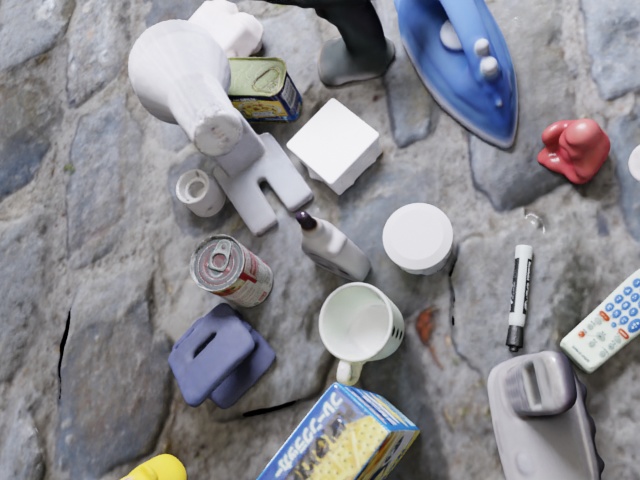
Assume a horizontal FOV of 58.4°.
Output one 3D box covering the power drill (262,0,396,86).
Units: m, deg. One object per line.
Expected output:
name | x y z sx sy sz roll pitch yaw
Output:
power drill | 0.015 -0.284 0.714 0.229 0.209 0.075 -9 70 13

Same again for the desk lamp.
desk lamp | -0.121 -0.138 0.703 0.118 0.214 0.203 -37 66 2

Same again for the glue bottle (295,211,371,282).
glue bottle | 0.006 0.002 0.642 0.078 0.173 0.037 24 81 22

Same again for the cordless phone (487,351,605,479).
cordless phone | 0.208 0.173 0.522 0.094 0.185 0.147 -14 69 12

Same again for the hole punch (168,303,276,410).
hole punch | -0.127 0.137 0.682 0.109 0.091 0.101 -46 66 -2

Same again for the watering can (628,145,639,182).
watering can | 0.393 -0.095 0.551 0.173 0.194 0.100 -41 66 0

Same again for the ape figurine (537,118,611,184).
ape figurine | 0.289 -0.107 0.641 0.076 0.092 0.078 -13 69 12

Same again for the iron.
iron | 0.174 -0.245 0.692 0.118 0.142 0.258 -25 68 7

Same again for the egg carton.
egg carton | -0.156 -0.276 0.837 0.107 0.069 0.150 38 86 23

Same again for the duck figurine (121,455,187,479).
duck figurine | -0.211 0.299 0.656 0.077 0.086 0.104 33 84 23
